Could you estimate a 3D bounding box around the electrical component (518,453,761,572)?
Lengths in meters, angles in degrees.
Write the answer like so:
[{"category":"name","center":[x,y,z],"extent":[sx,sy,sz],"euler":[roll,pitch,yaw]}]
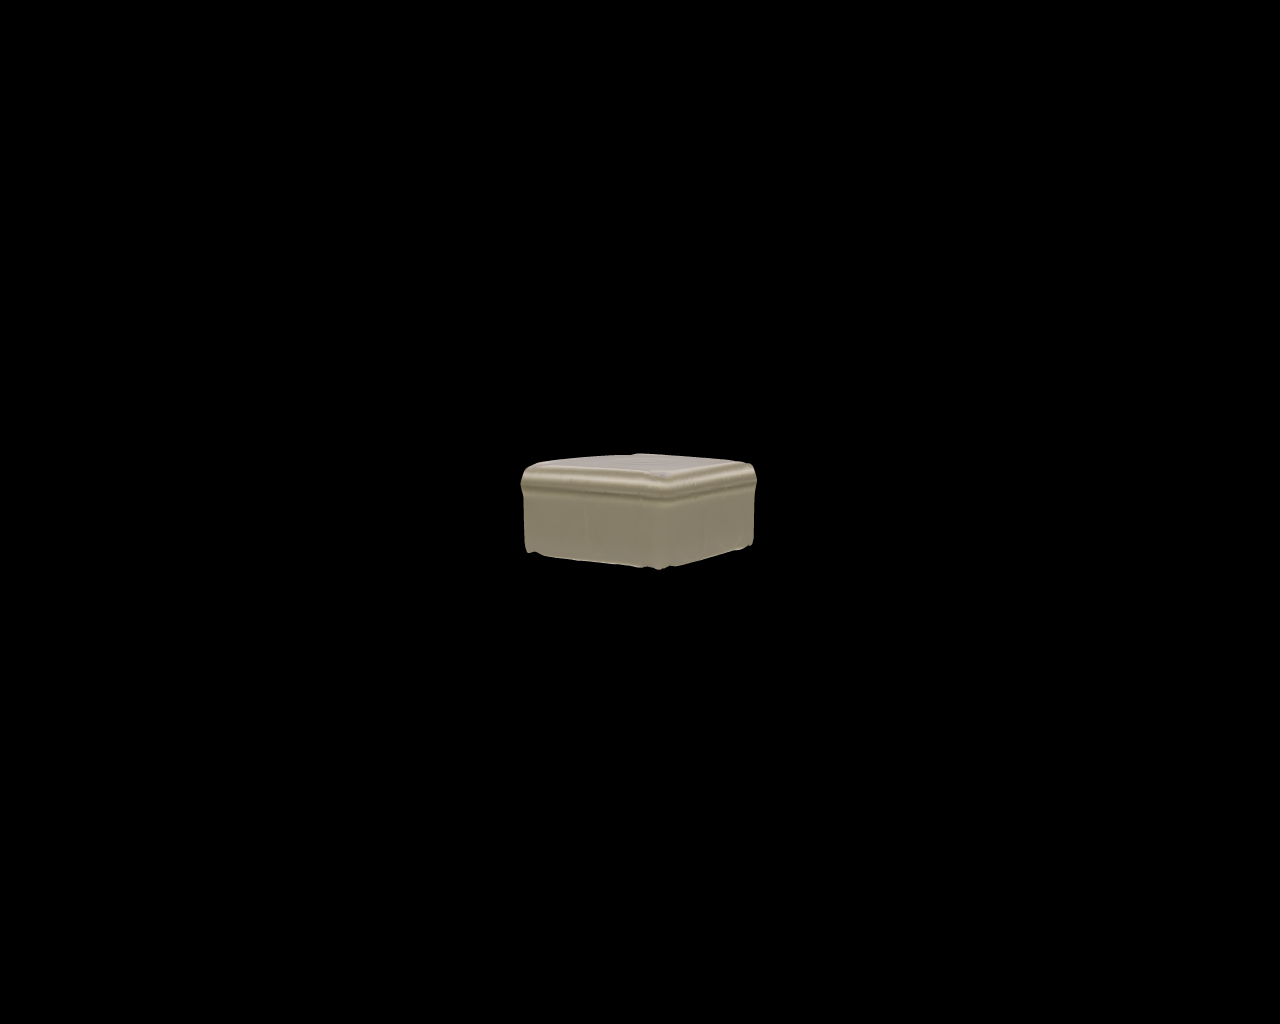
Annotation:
[{"category":"electrical component","center":[0.001,-0.003,0.650],"extent":[0.109,0.056,0.109],"euler":[6,10,36]}]
